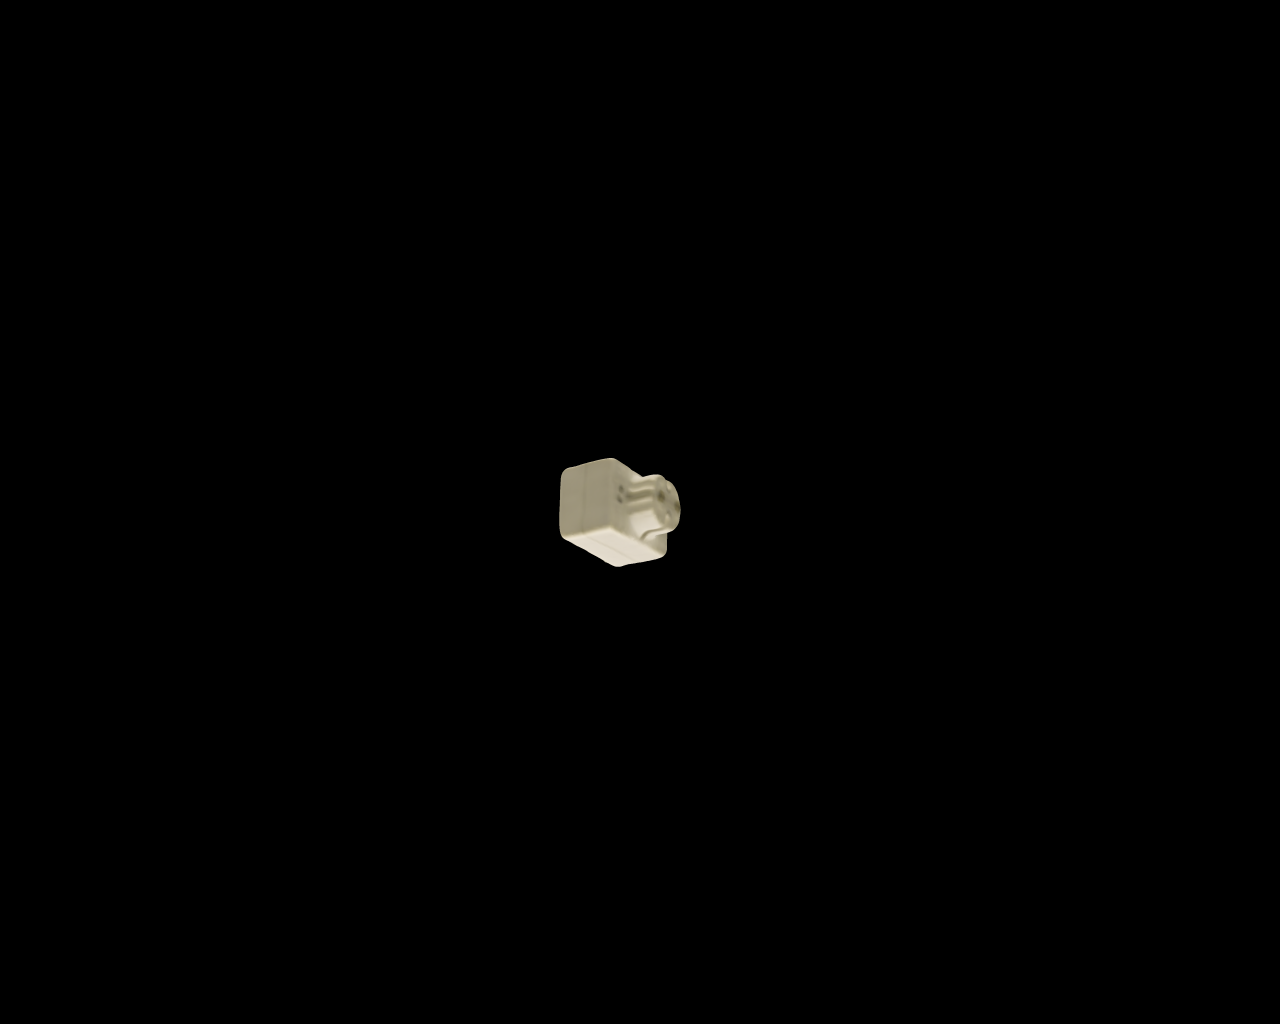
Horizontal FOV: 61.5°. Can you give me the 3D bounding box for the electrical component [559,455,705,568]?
[{"bbox_3d":[0.001,-0.003,0.650,0.076,0.047,0.065,-13,-26,29],"label":"electrical component"}]
